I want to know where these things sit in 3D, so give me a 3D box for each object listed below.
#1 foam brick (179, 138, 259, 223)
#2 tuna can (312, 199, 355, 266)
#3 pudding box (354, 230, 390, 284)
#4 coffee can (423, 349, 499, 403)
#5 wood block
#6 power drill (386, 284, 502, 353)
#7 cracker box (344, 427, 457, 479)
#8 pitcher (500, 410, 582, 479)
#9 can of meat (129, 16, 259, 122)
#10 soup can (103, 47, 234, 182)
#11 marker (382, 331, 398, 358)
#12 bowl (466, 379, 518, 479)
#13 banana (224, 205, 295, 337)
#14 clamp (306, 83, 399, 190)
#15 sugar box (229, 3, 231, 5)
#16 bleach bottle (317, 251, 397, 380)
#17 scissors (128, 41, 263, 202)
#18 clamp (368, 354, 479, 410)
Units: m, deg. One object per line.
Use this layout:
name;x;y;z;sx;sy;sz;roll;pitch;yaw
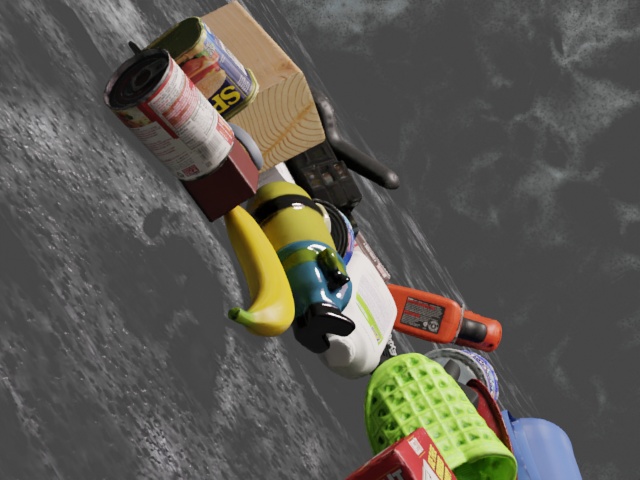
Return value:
foam brick;-0.093;-0.060;0.991;0.051;0.053;0.078;54;11;-16
tuna can;-0.007;0.001;1.122;0.086;0.086;0.033;59;9;15
pudding box;0.045;0.029;1.367;0.090;0.039;0.113;56;-11;4
coffee can;0.168;0.188;1.342;0.103;0.103;0.140;59;9;13
wood block;-0.082;-0.169;1.157;0.206;0.090;0.090;54;-11;50
power drill;0.134;0.098;1.386;0.185;0.057;0.187;14;-2;21
cracker box;0.102;0.263;0.842;0.214;0.072;0.164;57;8;10
pitcher;0.272;0.333;1.330;0.149;0.145;0.243;18;22;-10
can of meat;-0.122;-0.143;0.976;0.083;0.102;0.057;45;14;-42
soup can;-0.128;-0.106;0.917;0.102;0.068;0.068;49;12;-41
marker;0.079;0.123;1.264;0.020;0.020;0.121;-93;166;-72
bowl;0.163;0.238;1.180;0.162;0.055;0.162;170;-90;-80
banana;-0.053;0.032;0.931;0.069;0.037;0.198;55;9;-26
clamp;-0.009;-0.108;1.320;0.036;0.165;0.210;-21;74;-49
sugar box;-0.094;-0.188;1.294;0.176;0.093;0.048;59;10;14
bleach bottle;0.028;0.081;1.114;0.102;0.068;0.250;56;11;-2
scissors;-0.119;-0.128;1.062;0.202;0.016;0.096;57;-32;-5
clamp;0.127;0.157;1.138;0.172;0.120;0.039;-145;-121;-61
